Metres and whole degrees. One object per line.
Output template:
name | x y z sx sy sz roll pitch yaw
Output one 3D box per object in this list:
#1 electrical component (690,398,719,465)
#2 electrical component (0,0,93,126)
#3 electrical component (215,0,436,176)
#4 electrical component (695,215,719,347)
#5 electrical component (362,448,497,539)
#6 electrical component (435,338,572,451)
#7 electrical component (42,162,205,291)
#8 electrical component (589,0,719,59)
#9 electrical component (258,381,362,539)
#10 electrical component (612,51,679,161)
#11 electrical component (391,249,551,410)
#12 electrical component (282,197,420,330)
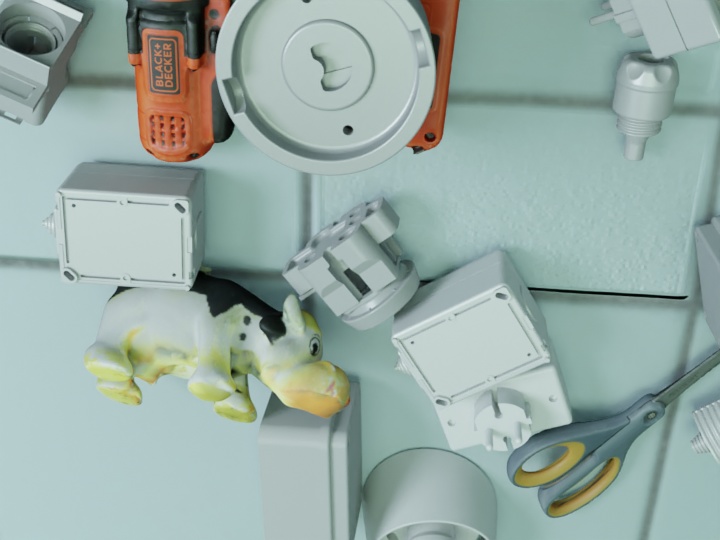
electrical component | 0.257 0.100 0.708 0.081 0.043 0.043 -30 111 19
electrical component | -0.190 -0.120 0.615 0.042 0.081 0.063 24 146 -6
electrical component | -0.014 -0.109 0.546 0.108 0.060 0.108 3 118 6
electrical component | 0.240 0.020 0.628 0.057 0.113 0.078 -12 116 8
electrical component | 0.050 0.184 0.773 0.099 0.064 0.099 0 132 0
electrical component | 0.092 0.091 0.700 0.083 0.075 0.047 -16 115 13
electrical component | -0.146 -0.030 0.664 0.096 0.061 0.061 4 115 1
electrical component | 0.160 -0.148 0.578 0.077 0.065 0.047 -10 121 43
electrical component | -0.031 0.135 0.733 0.057 0.078 0.113 3 118 7
electrical component | 0.162 -0.093 0.619 0.035 0.035 0.061 4 121 3
electrical component | 0.064 0.038 0.682 0.096 0.061 0.061 -27 111 18
electrical component | 0.000 0.000 0.670 0.078 0.058 0.057 -33 107 20
